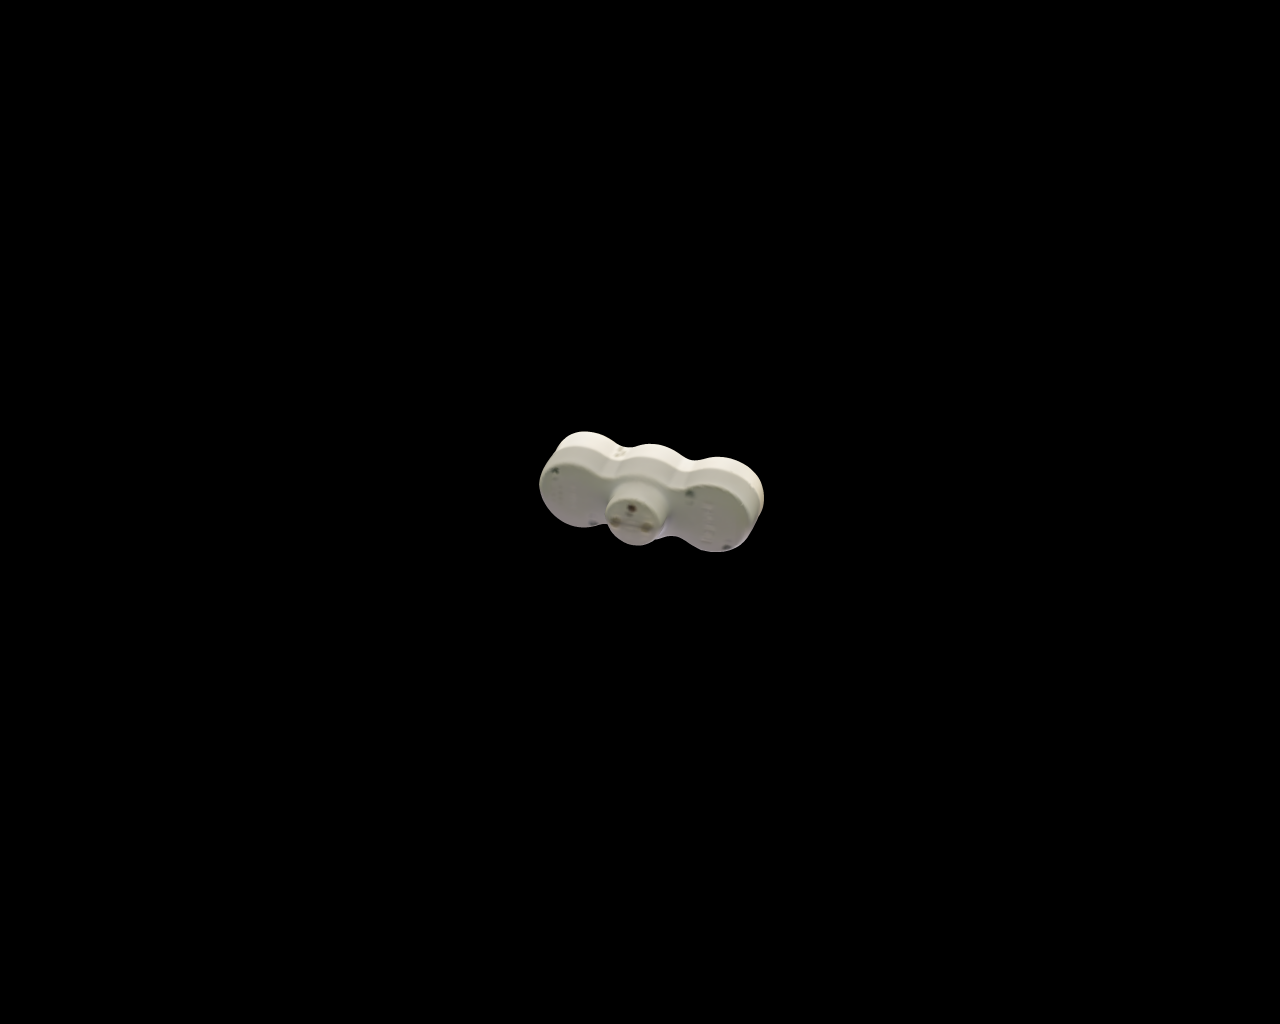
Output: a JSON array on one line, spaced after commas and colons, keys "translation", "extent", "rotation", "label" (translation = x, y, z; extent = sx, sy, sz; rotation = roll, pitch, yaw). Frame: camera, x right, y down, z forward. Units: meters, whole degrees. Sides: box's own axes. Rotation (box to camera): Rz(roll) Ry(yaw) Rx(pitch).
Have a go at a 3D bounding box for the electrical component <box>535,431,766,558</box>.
[{"translation": [0.001, -0.003, 0.650], "extent": [0.138, 0.052, 0.074], "rotation": [11, 36, 16], "label": "electrical component"}]
